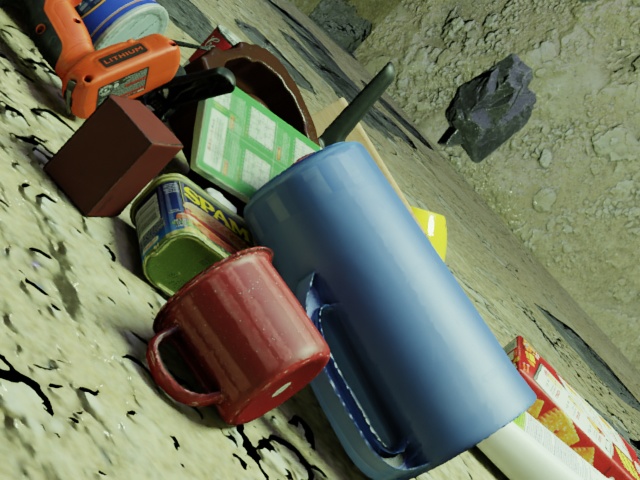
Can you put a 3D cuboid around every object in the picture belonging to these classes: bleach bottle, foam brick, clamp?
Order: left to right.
[{"bbox_3d":[-0.151,-0.061,0.781,0.051,0.078,0.053,48,13,11],"label":"foam brick"},{"bbox_3d":[-0.153,-0.119,0.973,0.039,0.120,0.172,53,-15,-30],"label":"clamp"},{"bbox_3d":[-0.020,-0.108,1.159,0.164,0.210,0.036,14,14,3],"label":"clamp"},{"bbox_3d":[0.195,0.201,1.081,0.251,0.068,0.102,43,12,1],"label":"bleach bottle"}]

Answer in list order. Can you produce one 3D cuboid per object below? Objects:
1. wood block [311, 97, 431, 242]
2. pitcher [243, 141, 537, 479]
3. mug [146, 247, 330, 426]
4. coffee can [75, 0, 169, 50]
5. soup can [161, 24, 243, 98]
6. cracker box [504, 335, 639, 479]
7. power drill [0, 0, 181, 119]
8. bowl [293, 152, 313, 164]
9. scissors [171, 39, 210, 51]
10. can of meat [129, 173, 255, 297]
[{"bbox_3d":[0.044,-0.049,1.234,0.206,0.091,0.090,61,3,28],"label":"wood block"},{"bbox_3d":[0.039,0.054,0.793,0.243,0.145,0.149,59,-7,6],"label":"pitcher"},{"bbox_3d":[-0.055,0.067,0.677,0.117,0.093,0.081,-21,67,-42],"label":"mug"},{"bbox_3d":[-0.230,-0.232,1.027,0.140,0.103,0.102,46,12,9],"label":"coffee can"},{"bbox_3d":[-0.124,-0.186,1.218,0.068,0.102,0.068,42,13,-12],"label":"soup can"},{"bbox_3d":[0.290,0.228,1.277,0.213,0.072,0.164,46,13,0],"label":"cracker box"},{"bbox_3d":[-0.204,-0.208,0.933,0.188,0.184,0.057,51,-26,15],"label":"power drill"},{"bbox_3d":[-0.006,0.001,0.985,0.161,0.055,0.162,7,80,-46],"label":"bowl"},{"bbox_3d":[-0.199,-0.216,1.097,0.096,0.016,0.202,19,-1,-36],"label":"scissors"},{"bbox_3d":[-0.090,0.010,0.799,0.102,0.057,0.084,37,17,-30],"label":"can of meat"}]
